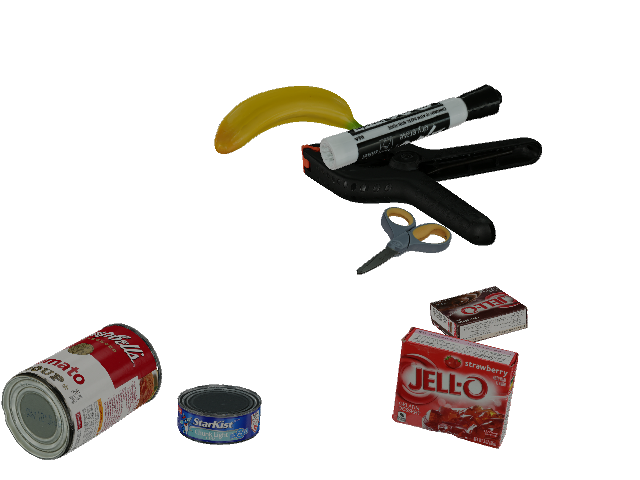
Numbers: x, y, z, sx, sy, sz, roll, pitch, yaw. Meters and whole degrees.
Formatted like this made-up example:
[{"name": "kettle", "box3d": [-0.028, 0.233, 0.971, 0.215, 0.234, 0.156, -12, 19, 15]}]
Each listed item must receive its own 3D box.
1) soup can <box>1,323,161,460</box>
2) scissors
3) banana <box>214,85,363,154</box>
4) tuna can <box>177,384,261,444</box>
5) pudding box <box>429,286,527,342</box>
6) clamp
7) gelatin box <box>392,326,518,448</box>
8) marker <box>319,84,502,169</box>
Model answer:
[{"name": "soup can", "box3d": [-0.176, 0.110, 0.789, 0.069, 0.068, 0.102, 0, 16, 31]}, {"name": "scissors", "box3d": [0.077, -0.002, 1.238, 0.096, 0.016, 0.201, 37, 31, 31]}, {"name": "banana", "box3d": [-0.036, -0.129, 1.103, 0.197, 0.037, 0.070, -11, 51, -37]}, {"name": "tuna can", "box3d": [-0.104, 0.178, 1.094, 0.086, 0.034, 0.086, 3, 12, -1]}, {"name": "pudding box", "box3d": [0.226, 0.107, 1.527, 0.113, 0.039, 0.090, -15, 21, -16]}, {"name": "clamp", "box3d": [0.085, -0.062, 0.943, 0.210, 0.036, 0.164, 14, 35, 28]}, {"name": "gelatin box", "box3d": [0.104, 0.114, 0.831, 0.089, 0.073, 0.030, 13, 23, 18]}, {"name": "marker", "box3d": [0.056, -0.068, 0.629, 0.121, 0.020, 0.020, -21, 8, -22]}]
